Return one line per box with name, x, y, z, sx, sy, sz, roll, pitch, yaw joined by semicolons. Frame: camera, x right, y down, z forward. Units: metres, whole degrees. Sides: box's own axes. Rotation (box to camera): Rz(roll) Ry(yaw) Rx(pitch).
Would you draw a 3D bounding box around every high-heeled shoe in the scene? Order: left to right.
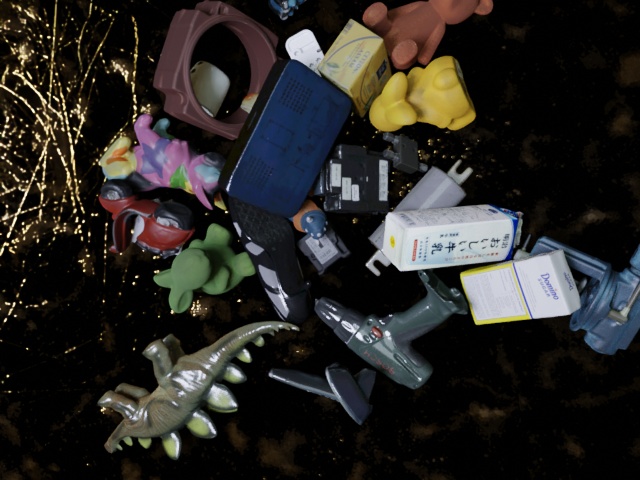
high-heeled shoe;-0.094;0.037;0.961;0.086;0.145;0.249;-29;74;-33

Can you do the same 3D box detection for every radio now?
radio;-0.055;-0.157;0.860;0.131;0.073;0.229;25;96;-25

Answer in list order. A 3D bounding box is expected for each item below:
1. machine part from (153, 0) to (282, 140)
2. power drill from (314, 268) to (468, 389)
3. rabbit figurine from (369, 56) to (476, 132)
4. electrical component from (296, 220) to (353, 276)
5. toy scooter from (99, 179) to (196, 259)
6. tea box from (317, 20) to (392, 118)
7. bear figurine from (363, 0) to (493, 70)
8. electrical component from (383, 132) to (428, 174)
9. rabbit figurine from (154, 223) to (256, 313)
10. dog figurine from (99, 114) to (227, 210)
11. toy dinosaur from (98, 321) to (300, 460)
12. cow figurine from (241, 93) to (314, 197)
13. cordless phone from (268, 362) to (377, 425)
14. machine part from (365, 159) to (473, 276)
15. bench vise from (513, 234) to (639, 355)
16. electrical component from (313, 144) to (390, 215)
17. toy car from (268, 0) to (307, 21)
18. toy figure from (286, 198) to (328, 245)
machine part;-0.167;-0.288;0.929;0.087;0.201;0.201;21;93;47
power drill;0.127;0.127;0.908;0.232;0.086;0.207;44;107;5
rabbit figurine;0.160;-0.226;0.906;0.173;0.162;0.121;-14;98;28
electrical component;-0.002;-0.003;0.970;0.075;0.048;0.119;-34;84;8
toy scooter;-0.318;-0.020;0.967;0.184;0.075;0.135;23;110;2
tea box;0.062;-0.281;0.902;0.068;0.169;0.098;37;97;12
bear figurine;0.187;-0.379;0.904;0.196;0.132;0.120;-35;83;14
electrical component;0.150;-0.151;0.939;0.094;0.021;0.063;17;63;-26
rabbit figurine;-0.217;0.047;0.948;0.159;0.170;0.121;-34;82;8
dog figurine;-0.274;-0.119;0.999;0.191;0.108;0.219;-44;84;6
toy dinosaur;-0.243;0.267;0.986;0.198;0.105;0.471;46;106;1
cow figurine;-0.056;-0.180;0.935;0.194;0.086;0.127;39;83;-25
cordless phone;-0.001;0.242;0.908;0.184;0.146;0.088;13;81;5
machine part;0.166;-0.040;0.922;0.079;0.079;0.243;43;98;9
bench vise;0.428;0.054;0.829;0.241;0.129;0.223;27;124;17
electrical component;0.053;-0.103;0.924;0.134;0.058;0.114;4;85;-29
toy car;-0.050;-0.489;0.968;0.103;0.109;0.161;-11;95;-7
toy figure;-0.033;-0.048;0.939;0.058;0.064;0.155;-54;46;0
